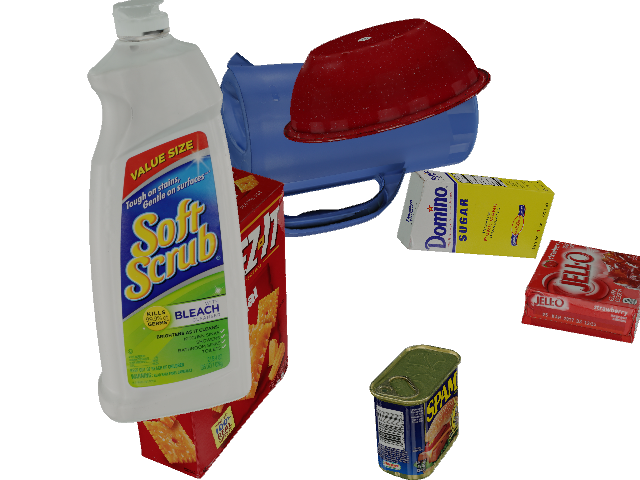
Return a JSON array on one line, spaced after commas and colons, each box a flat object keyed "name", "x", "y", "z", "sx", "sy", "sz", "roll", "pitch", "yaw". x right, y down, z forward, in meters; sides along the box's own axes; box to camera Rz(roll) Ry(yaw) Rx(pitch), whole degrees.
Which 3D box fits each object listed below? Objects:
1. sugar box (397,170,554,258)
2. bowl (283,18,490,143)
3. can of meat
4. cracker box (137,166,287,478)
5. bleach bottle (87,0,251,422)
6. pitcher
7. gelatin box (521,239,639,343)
[{"name": "sugar box", "x": 0.189, "y": -0.031, "z": 1.299, "sx": 0.176, "sy": 0.093, "sz": 0.048, "roll": 2, "pitch": 23, "yaw": -20}, {"name": "bowl", "x": 0.042, "y": -0.127, "z": 0.801, "sx": 0.162, "sy": 0.055, "sz": 0.162, "roll": -16, "pitch": 18, "yaw": 5}, {"name": "can of meat", "x": 0.089, "y": 0.156, "z": 0.972, "sx": 0.058, "sy": 0.084, "sz": 0.101, "roll": 8, "pitch": 25, "yaw": 28}, {"name": "cracker box", "x": -0.092, "y": 0.069, "z": 0.914, "sx": 0.072, "sy": 0.214, "sz": 0.164, "roll": 17, "pitch": 38, "yaw": 22}, {"name": "bleach bottle", "x": -0.102, "y": -0.018, "z": 0.651, "sx": 0.102, "sy": 0.251, "sz": 0.068, "roll": -9, "pitch": 21, "yaw": -12}, {"name": "pitcher", "x": 0.028, "y": -0.104, "z": 1.039, "sx": 0.242, "sy": 0.149, "sz": 0.145, "roll": -8, "pitch": 28, "yaw": -16}, {"name": "gelatin box", "x": 0.183, "y": 0.033, "z": 0.727, "sx": 0.073, "sy": 0.030, "sz": 0.089, "roll": 11, "pitch": 25, "yaw": 20}]
